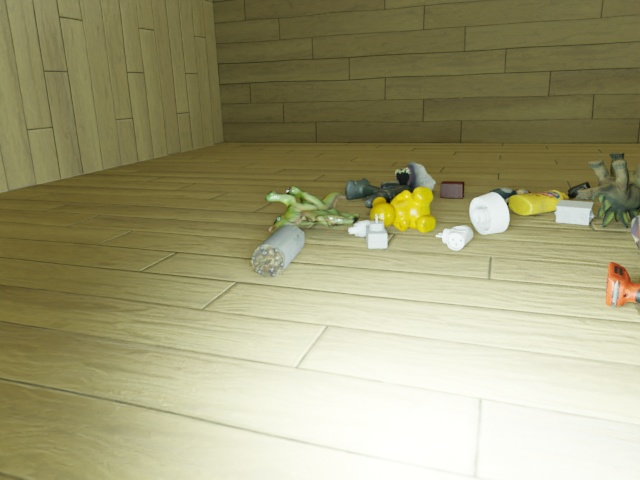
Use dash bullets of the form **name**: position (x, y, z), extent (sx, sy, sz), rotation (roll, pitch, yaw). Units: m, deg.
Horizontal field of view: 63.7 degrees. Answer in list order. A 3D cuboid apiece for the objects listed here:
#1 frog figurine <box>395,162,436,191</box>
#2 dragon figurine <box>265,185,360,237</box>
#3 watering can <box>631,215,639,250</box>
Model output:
- **frog figurine**: position (0.360, -0.212, 1.833), extent (0.159, 0.120, 0.140), rotation (0, 46, -27)
- **dragon figurine**: position (0.004, -0.072, 1.436), extent (0.414, 0.120, 0.245), rotation (-19, 30, -39)
- **watering can**: position (0.801, -0.007, 1.055), extent (0.224, 0.103, 0.352), rotation (-12, 15, 5)
